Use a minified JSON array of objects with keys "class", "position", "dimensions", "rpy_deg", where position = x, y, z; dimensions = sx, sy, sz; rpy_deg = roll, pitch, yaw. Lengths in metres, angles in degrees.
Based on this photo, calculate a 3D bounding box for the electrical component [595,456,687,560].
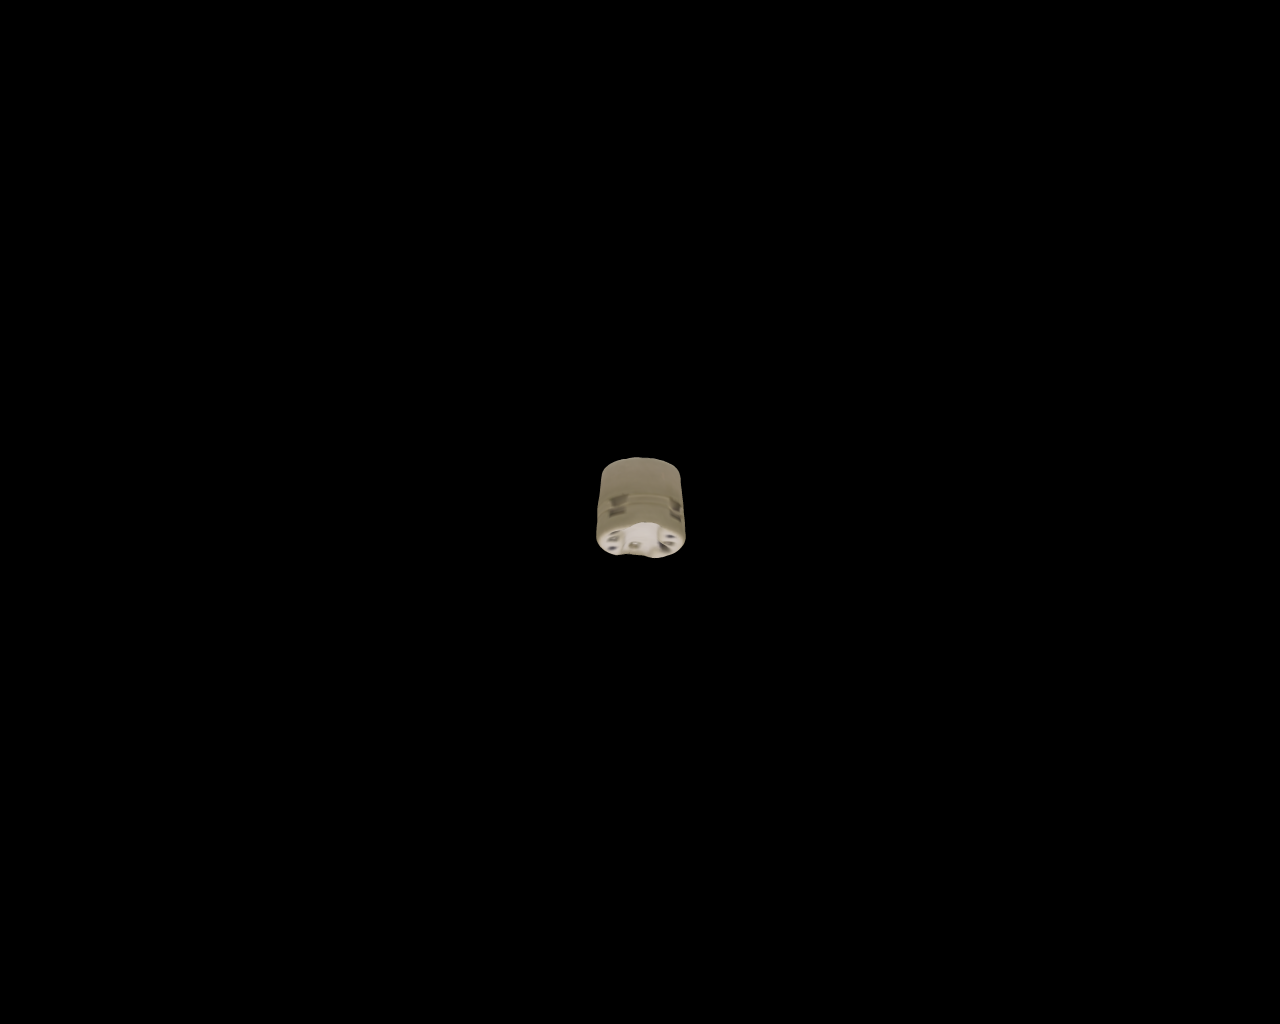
[{"class":"electrical component","position":[0.001,-0.003,0.650],"dimensions":[0.055,0.047,0.055],"rpy_deg":[0,-23,0]}]
